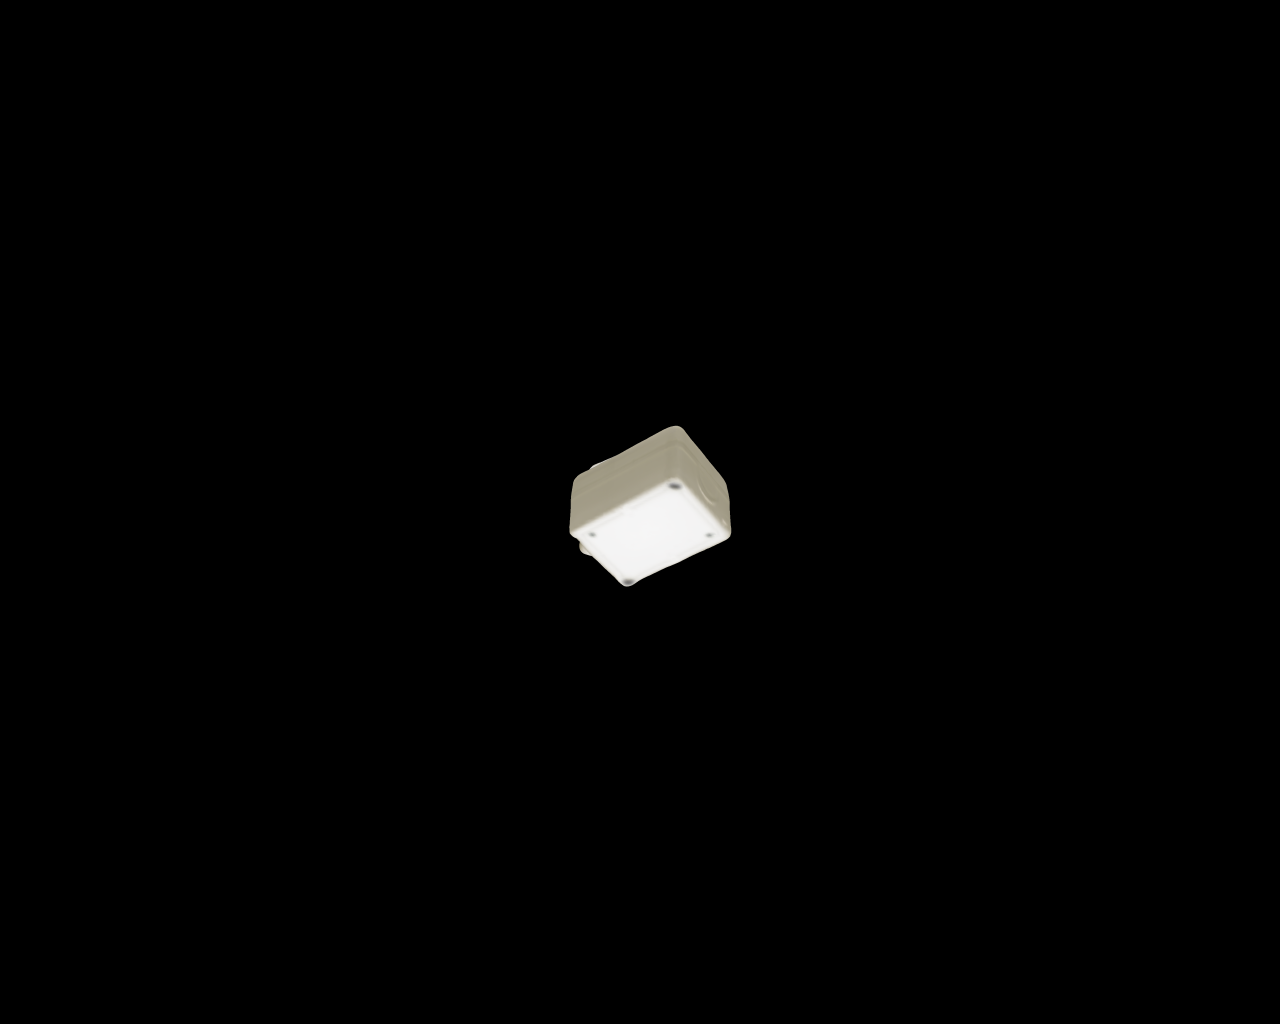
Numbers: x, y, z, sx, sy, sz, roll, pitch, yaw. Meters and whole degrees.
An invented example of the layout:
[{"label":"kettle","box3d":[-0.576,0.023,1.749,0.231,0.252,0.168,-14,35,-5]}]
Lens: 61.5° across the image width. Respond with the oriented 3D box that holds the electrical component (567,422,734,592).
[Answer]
[{"label":"electrical component","box3d":[0.001,-0.003,0.650,0.096,0.061,0.061,-27,-53,22]}]
